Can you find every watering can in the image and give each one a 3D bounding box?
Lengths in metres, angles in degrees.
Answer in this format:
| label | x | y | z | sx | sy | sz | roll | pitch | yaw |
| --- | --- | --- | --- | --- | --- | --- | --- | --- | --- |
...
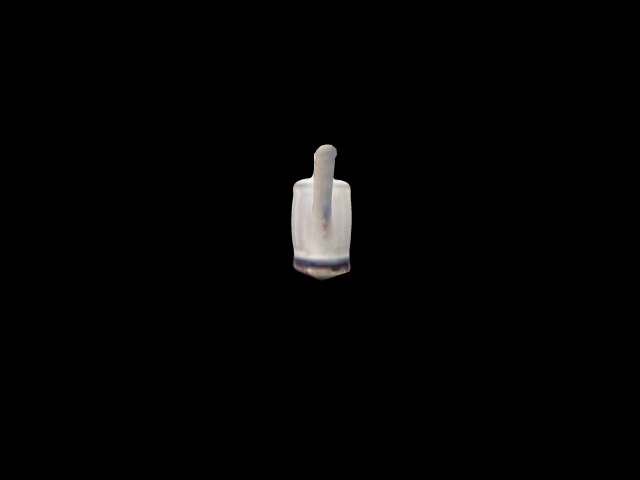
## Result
| label | x | y | z | sx | sy | sz | roll | pitch | yaw |
| --- | --- | --- | --- | --- | --- | --- | --- | --- | --- |
| watering can | 0.003 | -0.043 | 0.850 | 0.104 | 0.224 | 0.348 | 0 | 2 | 0 |
